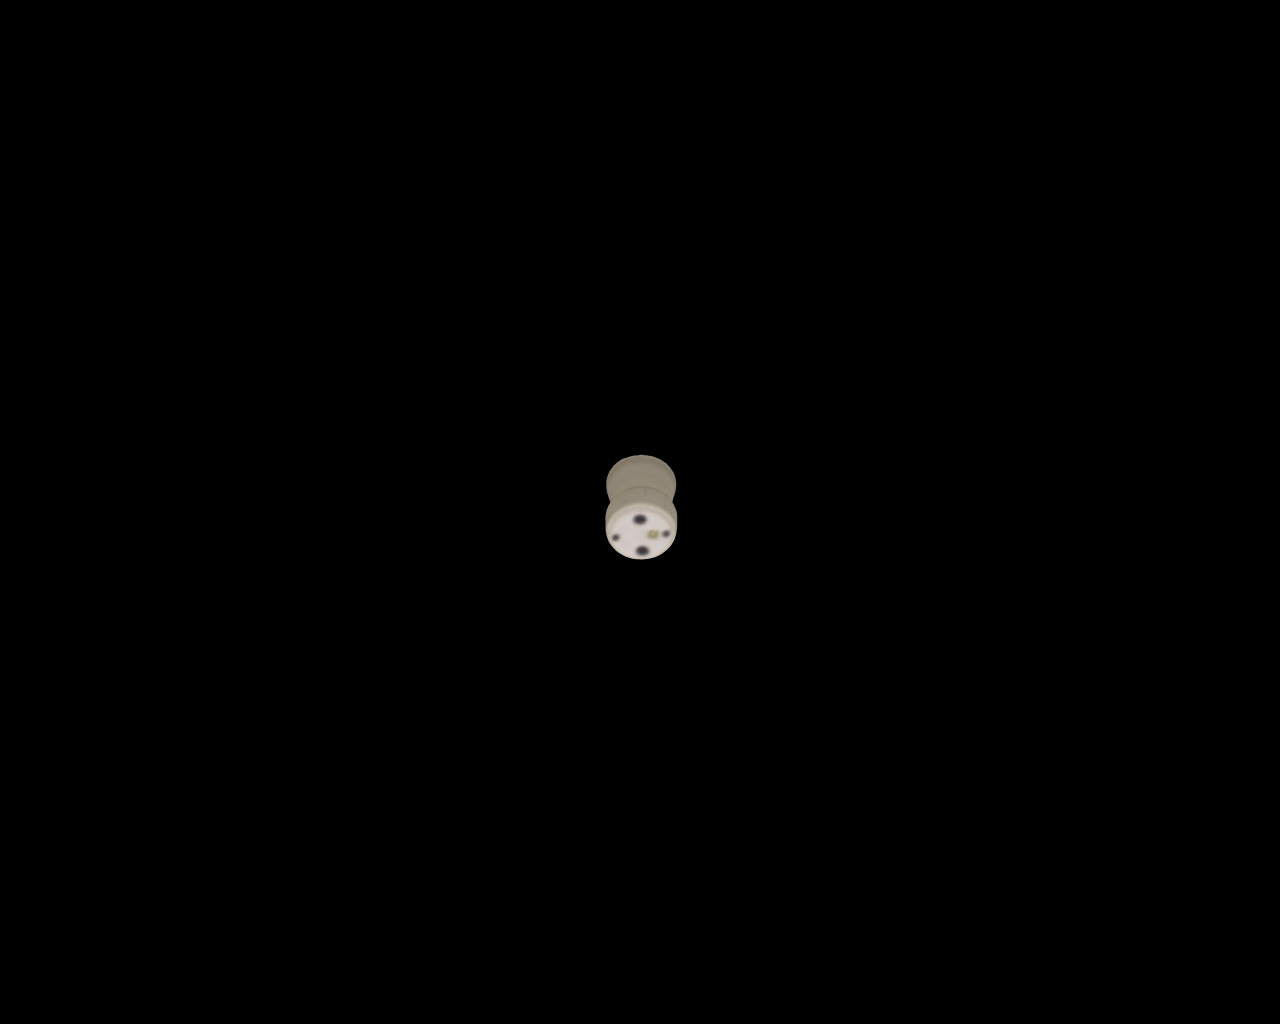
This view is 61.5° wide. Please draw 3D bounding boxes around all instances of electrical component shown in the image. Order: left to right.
[{"bbox_3d":[0.001,-0.003,0.650,0.045,0.044,0.055,0,36,0],"label":"electrical component"}]
